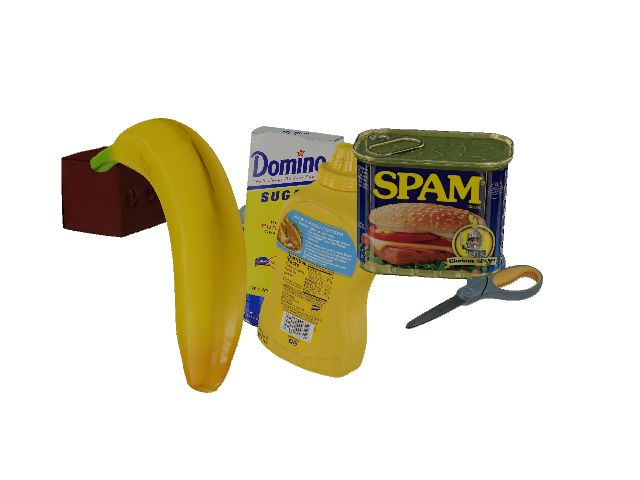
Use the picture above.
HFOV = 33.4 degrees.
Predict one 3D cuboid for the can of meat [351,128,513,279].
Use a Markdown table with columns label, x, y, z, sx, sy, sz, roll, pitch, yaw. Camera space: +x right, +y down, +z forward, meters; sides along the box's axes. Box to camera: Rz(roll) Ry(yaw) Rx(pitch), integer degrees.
| label | x | y | z | sx | sy | sz | roll | pitch | yaw |
| --- | --- | --- | --- | --- | --- | --- | --- | --- | --- |
| can of meat | 0.072 | -0.024 | 0.699 | 0.102 | 0.084 | 0.057 | 4 | 25 | 10 |

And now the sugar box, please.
| label | x | y | z | sx | sy | sz | roll | pitch | yaw |
| --- | --- | --- | --- | --- | --- | --- | --- | --- | --- |
| sugar box | -0.031 | -0.026 | 1.119 | 0.093 | 0.176 | 0.048 | 8 | 16 | 14 |

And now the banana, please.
| label | x | y | z | sx | sy | sz | roll | pitch | yaw |
| --- | --- | --- | --- | --- | --- | --- | --- | --- | --- |
| banana | -0.071 | -0.010 | 0.554 | 0.037 | 0.070 | 0.198 | 13 | 30 | -35 |

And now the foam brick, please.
| label | x | y | z | sx | sy | sz | roll | pitch | yaw |
| --- | --- | --- | --- | --- | --- | --- | --- | --- | --- |
| foam brick | -0.140 | -0.038 | 0.764 | 0.051 | 0.053 | 0.078 | 9 | 18 | 27 |

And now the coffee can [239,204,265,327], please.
| label | x | y | z | sx | sy | sz | roll | pitch | yaw |
| --- | --- | --- | --- | --- | --- | --- | --- | --- | --- |
| coffee can | -0.056 | 0.029 | 1.377 | 0.103 | 0.140 | 0.103 | 1 | 25 | -1 |

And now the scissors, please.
| label | x | y | z | sx | sy | sz | roll | pitch | yaw |
| --- | --- | --- | --- | --- | --- | --- | --- | --- | --- |
| scissors | 0.151 | 0.047 | 1.149 | 0.201 | 0.016 | 0.096 | -10 | 40 | -30 |

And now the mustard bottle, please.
| label | x | y | z | sx | sy | sz | roll | pitch | yaw |
| --- | --- | --- | --- | --- | --- | --- | --- | --- | --- |
| mustard bottle | 0.005 | 0.012 | 0.892 | 0.096 | 0.192 | 0.058 | 23 | 24 | 31 |
